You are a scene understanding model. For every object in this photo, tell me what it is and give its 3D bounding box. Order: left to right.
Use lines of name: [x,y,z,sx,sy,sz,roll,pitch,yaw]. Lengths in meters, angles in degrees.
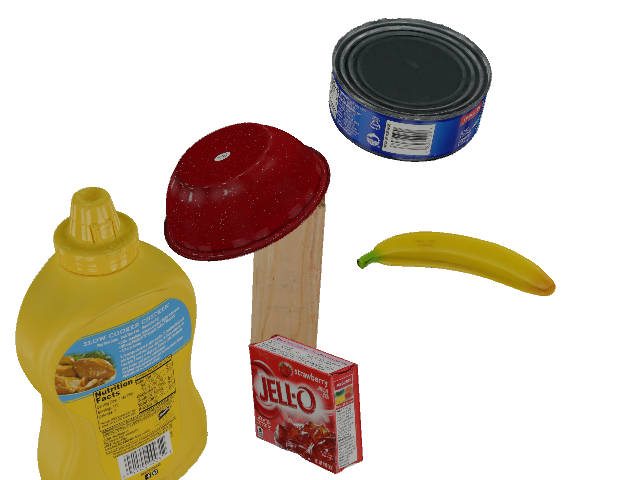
mustard bottle: [-0.110,0.056,0.563,0.096,0.192,0.058,-24,43,-30]
bowl: [-0.076,-0.055,0.941,0.162,0.055,0.162,-16,37,13]
wood block: [-0.044,0.034,1.401,0.090,0.206,0.091,3,23,-2]
gelatin box: [-0.012,0.112,0.744,0.030,0.073,0.089,-17,21,-40]
tuna can: [0.047,-0.082,0.579,0.086,0.086,0.034,0,-43,-6]
banana: [0.140,0.022,1.088,0.198,0.037,0.069,6,43,12]
